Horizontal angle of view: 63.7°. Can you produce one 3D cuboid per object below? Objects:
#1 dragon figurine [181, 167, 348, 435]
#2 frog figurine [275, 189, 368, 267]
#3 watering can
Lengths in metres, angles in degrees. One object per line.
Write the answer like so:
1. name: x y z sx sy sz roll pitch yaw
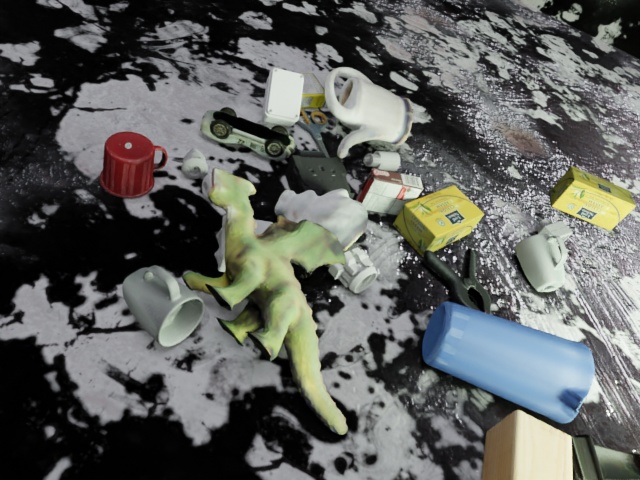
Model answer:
1. dragon figurine: -0.045 0.061 0.785 0.410 0.120 0.247 47 58 -1
2. frog figurine: 0.003 -0.047 0.935 0.160 0.121 0.139 45 65 4
3. watering can: 0.113 -0.281 1.200 0.223 0.102 0.356 16 46 -21
